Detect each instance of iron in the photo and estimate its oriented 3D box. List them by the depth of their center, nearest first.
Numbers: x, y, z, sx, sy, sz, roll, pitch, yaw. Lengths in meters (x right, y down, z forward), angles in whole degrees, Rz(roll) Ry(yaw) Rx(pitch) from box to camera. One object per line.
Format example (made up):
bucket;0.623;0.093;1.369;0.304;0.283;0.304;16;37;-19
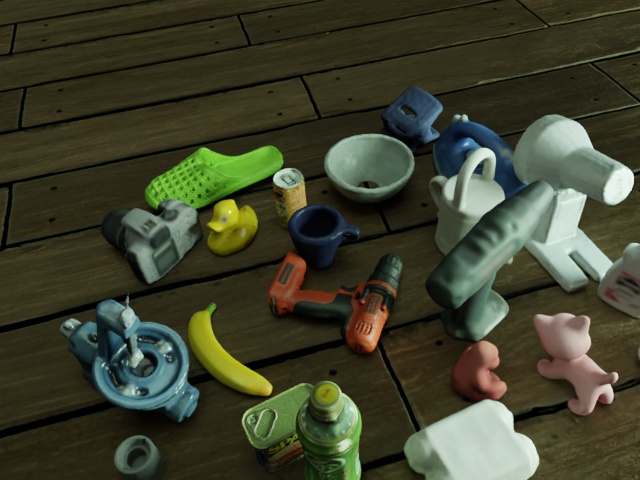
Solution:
iron;0.286;-0.153;1.044;0.119;0.141;0.257;-22;49;-16

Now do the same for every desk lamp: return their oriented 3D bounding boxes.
desk lamp;0.397;-0.065;0.905;0.118;0.214;0.202;-19;48;-13

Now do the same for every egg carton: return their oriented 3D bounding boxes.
egg carton;0.187;0.266;0.707;0.150;0.069;0.107;-21;49;-15

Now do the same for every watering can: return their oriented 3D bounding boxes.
watering can;0.252;-0.061;0.924;0.172;0.194;0.101;17;50;19

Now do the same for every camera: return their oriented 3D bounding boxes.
camera;-0.299;-0.020;0.986;0.136;0.101;0.143;24;53;24

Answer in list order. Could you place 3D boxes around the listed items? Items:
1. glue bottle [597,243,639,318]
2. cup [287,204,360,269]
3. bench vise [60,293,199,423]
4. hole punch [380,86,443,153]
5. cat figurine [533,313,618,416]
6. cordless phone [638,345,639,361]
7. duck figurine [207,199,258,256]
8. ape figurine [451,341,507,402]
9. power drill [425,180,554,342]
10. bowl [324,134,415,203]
glue bottle;0.465;0.039;0.830;0.078;0.173;0.037;30;56;28
cup;0.009;0.003;0.948;0.117;0.095;0.092;6;48;10
bench vise;-0.271;0.147;0.745;0.207;0.220;0.121;6;48;10
hole punch;0.186;-0.249;1.175;0.101;0.091;0.108;-29;51;-21
cat figurine;0.343;0.153;0.770;0.067;0.118;0.127;-24;50;-18
cordless phone;0.503;0.140;0.725;0.094;0.185;0.147;-18;48;-12
duck figurine;-0.157;-0.034;1.000;0.077;0.086;0.105;29;55;27
ape figurine;0.218;0.172;0.778;0.076;0.092;0.078;-2;47;2
power drill;0.238;0.042;0.819;0.230;0.209;0.075;-36;54;-26
bowl;0.092;-0.122;1.074;0.167;0.075;0.167;-2;47;2
